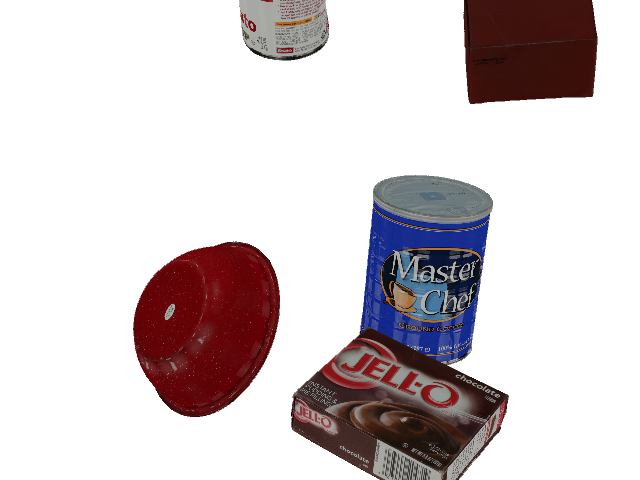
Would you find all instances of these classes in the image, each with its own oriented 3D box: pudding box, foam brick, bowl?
[{"bbox_3d":[0.051,0.111,0.692,0.114,0.039,0.089,26,40,25],"label":"pudding box"},{"bbox_3d":[0.129,-0.122,0.661,0.078,0.051,0.053,-2,-35,7],"label":"foam brick"},{"bbox_3d":[-0.112,0.068,0.923,0.162,0.162,0.055,0,-20,44],"label":"bowl"}]

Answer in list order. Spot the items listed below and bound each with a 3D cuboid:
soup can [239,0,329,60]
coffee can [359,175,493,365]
[{"bbox_3d":[-0.027,-0.191,0.773,0.068,0.068,0.102,-1,-45,1],"label":"soup can"},{"bbox_3d":[0.091,0.025,0.937,0.103,0.140,0.103,4,22,-2],"label":"coffee can"}]
